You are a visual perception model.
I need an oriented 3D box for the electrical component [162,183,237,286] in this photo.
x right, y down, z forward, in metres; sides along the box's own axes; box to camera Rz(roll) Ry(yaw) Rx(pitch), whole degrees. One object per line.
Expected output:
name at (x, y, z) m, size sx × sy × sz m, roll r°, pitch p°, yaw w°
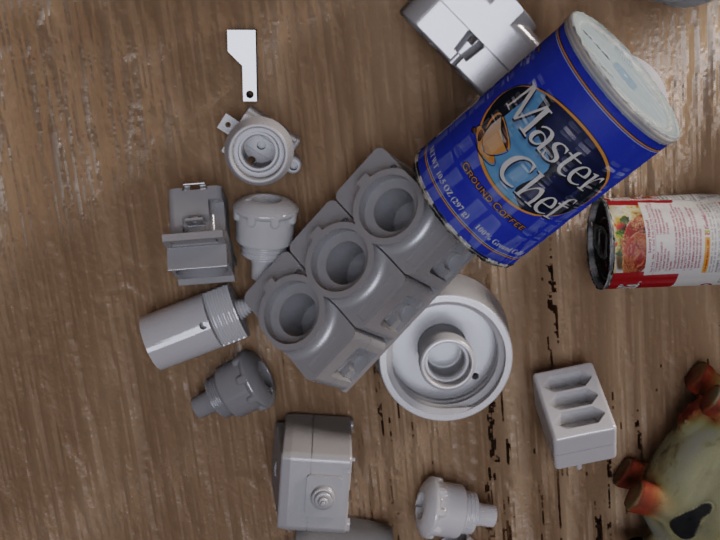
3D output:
electrical component at (-0.115, -0.026, 0.770) m, size 0.042 × 0.081 × 0.063 m, roll -5°, pitch 76°, yaw -1°

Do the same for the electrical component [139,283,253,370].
electrical component at (-0.118, 0.040, 0.802) m, size 0.081 × 0.043 × 0.043 m, roll -21°, pitch 105°, yaw 4°

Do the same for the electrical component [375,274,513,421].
electrical component at (0.063, 0.061, 0.805) m, size 0.108 × 0.060 × 0.108 m, roll 0°, pitch 105°, yaw -2°

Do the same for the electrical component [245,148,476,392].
electrical component at (0.000, 0.000, 0.764) m, size 0.150 × 0.062 × 0.089 m, roll -47°, pitch 60°, yaw 10°

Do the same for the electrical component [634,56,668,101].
electrical component at (0.174, -0.115, 0.766) m, size 0.080 × 0.051 × 0.080 m, roll 0°, pitch 105°, yaw -2°

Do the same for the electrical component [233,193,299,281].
electrical component at (-0.070, -0.023, 0.787) m, size 0.048 × 0.048 × 0.062 m, roll 3°, pitch 111°, yaw -3°

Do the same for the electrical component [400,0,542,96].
electrical component at (0.082, -0.167, 0.748) m, size 0.095 × 0.053 × 0.059 m, roll 43°, pitch 100°, yaw -12°

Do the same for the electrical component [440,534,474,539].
electrical component at (0.080, 0.263, 0.867) m, size 0.079 × 0.044 × 0.077 m, roll -39°, pitch 102°, yaw 8°

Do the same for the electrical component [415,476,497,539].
electrical component at (0.077, 0.190, 0.849) m, size 0.062 × 0.048 × 0.048 m, roll 11°, pitch 104°, yaw -12°

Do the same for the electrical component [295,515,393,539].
electrical component at (-0.015, 0.241, 0.858) m, size 0.077 × 0.044 × 0.079 m, roll 3°, pitch 105°, yaw -3°

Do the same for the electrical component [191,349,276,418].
electrical component at (-0.098, 0.092, 0.817) m, size 0.062 × 0.048 × 0.048 m, roll -27°, pitch 104°, yaw 13°

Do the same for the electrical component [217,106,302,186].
electrical component at (-0.071, -0.087, 0.764) m, size 0.066 × 0.055 × 0.048 m, roll 32°, pitch 102°, yaw -10°

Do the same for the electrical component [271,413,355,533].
electrical component at (-0.037, 0.153, 0.807) m, size 0.061 × 0.096 × 0.061 m, roll 4°, pitch 104°, yaw -2°

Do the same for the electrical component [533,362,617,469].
electrical component at (0.165, 0.123, 0.827) m, size 0.047 × 0.065 × 0.076 m, roll -12°, pitch 134°, yaw 1°
